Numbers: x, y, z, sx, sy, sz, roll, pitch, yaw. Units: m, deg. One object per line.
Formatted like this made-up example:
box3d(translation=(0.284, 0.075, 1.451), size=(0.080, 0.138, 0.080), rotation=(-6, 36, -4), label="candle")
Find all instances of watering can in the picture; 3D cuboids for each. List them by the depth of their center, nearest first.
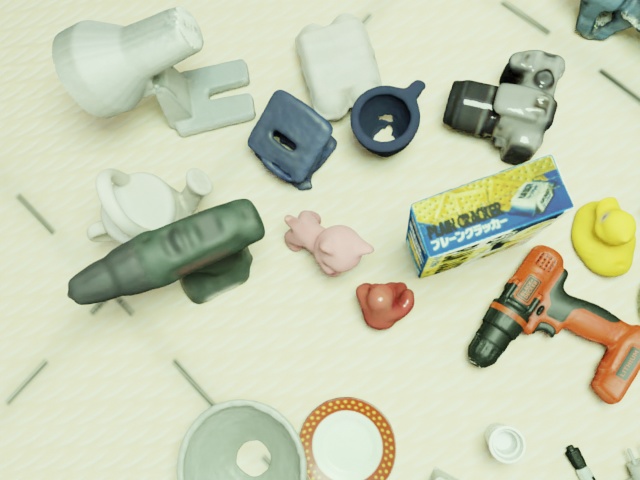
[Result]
box3d(translation=(-0.227, -0.043, 0.753), size=(0.173, 0.194, 0.101), rotation=(-45, 78, -2), label="watering can")

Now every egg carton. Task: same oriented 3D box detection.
box3d(translation=(0.029, -0.248, 0.822), size=(0.107, 0.069, 0.150), rotation=(-17, 79, 4), label="egg carton")

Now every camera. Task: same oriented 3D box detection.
box3d(translation=(0.244, -0.190, 0.771), size=(0.136, 0.101, 0.143), rotation=(16, 83, 9), label="camera")

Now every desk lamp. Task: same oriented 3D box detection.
box3d(translation=(-0.214, -0.227, 0.774), size=(0.203, 0.213, 0.118), rotation=(-13, 79, 5), label="desk lamp")

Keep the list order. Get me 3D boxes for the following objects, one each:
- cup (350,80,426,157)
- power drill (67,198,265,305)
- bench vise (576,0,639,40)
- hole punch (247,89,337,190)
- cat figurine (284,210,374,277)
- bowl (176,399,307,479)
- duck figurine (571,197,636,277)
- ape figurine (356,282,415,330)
box3d(translation=(0.098, -0.162, 0.786), size=(0.091, 0.095, 0.118), rotation=(43, 88, 12), label="cup")
box3d(translation=(-0.169, 0.029, 0.727), size=(0.229, 0.208, 0.075), rotation=(-28, 78, 2), label="power drill")
box3d(translation=(0.425, -0.311, 0.710), size=(0.207, 0.220, 0.121), rotation=(-1, 80, 7), label="bench vise")
box3d(translation=(-0.040, -0.138, 0.800), size=(0.108, 0.091, 0.101), rotation=(37, 86, 11), label="hole punch")
box3d(translation=(0.007, 0.003, 0.757), size=(0.127, 0.118, 0.067), rotation=(32, 85, 11), label="cat figurine")
box3d(translation=(-0.095, 0.289, 0.742), size=(0.167, 0.075, 0.167), rotation=(-1, 80, 7), label="bowl")
box3d(translation=(0.373, -0.007, 0.732), size=(0.077, 0.086, 0.104), rotation=(-12, 79, 5), label="duck figurine")
box3d(translation=(0.082, 0.079, 0.748), size=(0.077, 0.092, 0.076), rotation=(28, 85, 11), label="ape figurine")
